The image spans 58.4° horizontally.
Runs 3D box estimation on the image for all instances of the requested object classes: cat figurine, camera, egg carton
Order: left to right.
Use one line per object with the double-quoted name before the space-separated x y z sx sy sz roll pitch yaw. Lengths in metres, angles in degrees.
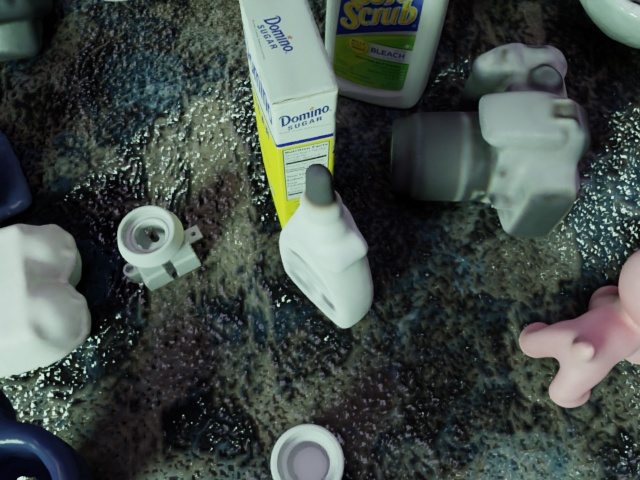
"egg carton" -0.243 0.052 0.411 0.150 0.069 0.107 -18 66 -6
"camera" 0.124 -0.084 0.444 0.136 0.101 0.143 1 66 2
"cat figurine" 0.207 0.047 0.373 0.128 0.118 0.067 -28 68 -10

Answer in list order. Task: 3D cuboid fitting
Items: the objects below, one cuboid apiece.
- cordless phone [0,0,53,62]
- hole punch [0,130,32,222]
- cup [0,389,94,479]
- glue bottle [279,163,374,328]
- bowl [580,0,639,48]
"cordless phone" -0.329 -0.242 0.483 0.147 0.185 0.094 -14 66 -4
"hole punch" -0.302 -0.056 0.450 0.101 0.091 0.108 -30 68 -11
"cup" -0.178 0.152 0.351 0.092 0.095 0.117 -21 67 -7
"glue bottle" 0.003 0.001 0.370 0.037 0.173 0.078 -39 70 -14
"bowl" 0.304 -0.229 0.519 0.167 0.075 0.167 -1 66 2
